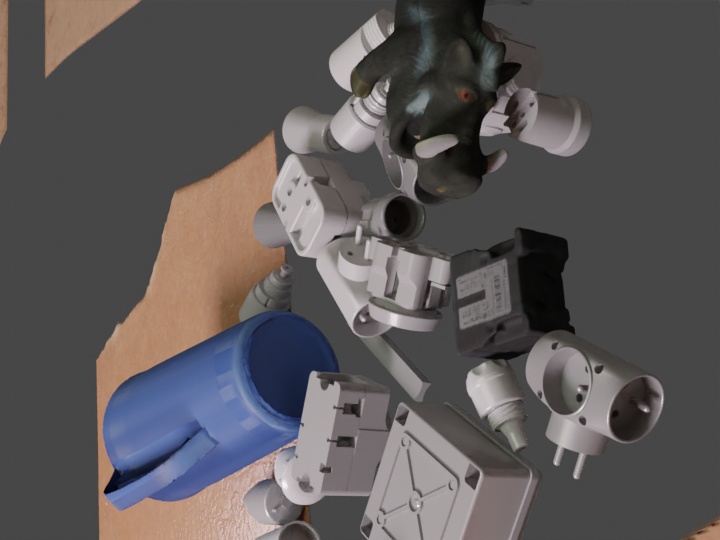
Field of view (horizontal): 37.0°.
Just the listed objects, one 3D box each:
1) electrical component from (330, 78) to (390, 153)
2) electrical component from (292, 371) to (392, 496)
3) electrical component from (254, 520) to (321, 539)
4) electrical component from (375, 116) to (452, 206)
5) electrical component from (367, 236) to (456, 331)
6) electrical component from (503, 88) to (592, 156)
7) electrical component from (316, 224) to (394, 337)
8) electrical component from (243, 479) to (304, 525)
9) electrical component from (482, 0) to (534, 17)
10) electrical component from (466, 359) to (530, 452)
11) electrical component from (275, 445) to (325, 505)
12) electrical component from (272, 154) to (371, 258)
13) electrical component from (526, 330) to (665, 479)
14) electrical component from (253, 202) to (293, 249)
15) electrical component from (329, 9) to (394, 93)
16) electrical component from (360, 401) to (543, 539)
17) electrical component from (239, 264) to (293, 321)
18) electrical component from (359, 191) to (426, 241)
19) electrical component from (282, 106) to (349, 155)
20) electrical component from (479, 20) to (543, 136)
[{"bbox_3d":[0.007,-0.133,0.906,0.078,0.040,0.040,-45,47,43],"label":"electrical component"},{"bbox_3d":[-0.012,0.131,0.860,0.050,0.056,0.089,17,97,58],"label":"electrical component"},{"bbox_3d":[-0.072,0.249,0.938,0.081,0.043,0.043,-36,53,49],"label":"electrical component"},{"bbox_3d":[0.044,-0.101,0.821,0.077,0.044,0.079,-121,19,-46],"label":"electrical component"},{"bbox_3d":[0.038,0.011,0.806,0.078,0.058,0.057,20,103,39],"label":"electrical component"},{"bbox_3d":[0.123,-0.099,0.710,0.040,0.046,0.040,-20,66,55],"label":"electrical component"},{"bbox_3d":[0.000,0.000,0.862,0.077,0.043,0.079,-121,28,-42],"label":"electrical component"},{"bbox_3d":[-0.083,0.208,0.968,0.078,0.040,0.040,-16,69,56],"label":"electrical component"},{"bbox_3d":[0.076,-0.205,0.804,0.138,0.052,0.073,22,102,57],"label":"electrical component"},{"bbox_3d":[0.096,0.092,0.720,0.035,0.035,0.061,-48,54,41],"label":"electrical component"},{"bbox_3d":[-0.054,0.171,0.929,0.062,0.048,0.048,21,100,64],"label":"electrical component"},{"bbox_3d":[-0.030,-0.053,0.928,0.053,0.059,0.095,-61,38,30],"label":"electrical component"},{"bbox_3d":[0.135,0.086,0.650,0.077,0.044,0.079,30,109,56],"label":"electrical component"},{"bbox_3d":[-0.064,-0.042,0.998,0.065,0.044,0.044,2,84,53],"label":"electrical component"},{"bbox_3d":[0.013,-0.187,0.907,0.081,0.043,0.043,-29,59,52],"label":"electrical component"},{"bbox_3d":[0.060,0.160,0.739,0.109,0.056,0.108,35,112,55],"label":"electrical component"},{"bbox_3d":[-0.084,0.026,1.013,0.078,0.040,0.040,-58,39,32],"label":"electrical component"},{"bbox_3d":[0.025,-0.042,0.860,0.046,0.040,0.040,1,83,64],"label":"electrical component"},{"bbox_3d":[-0.035,-0.124,0.972,0.065,0.044,0.044,18,98,53],"label":"electrical component"},{"bbox_3d":[0.088,-0.135,0.769,0.080,0.051,0.080,-19,67,55],"label":"electrical component"}]
